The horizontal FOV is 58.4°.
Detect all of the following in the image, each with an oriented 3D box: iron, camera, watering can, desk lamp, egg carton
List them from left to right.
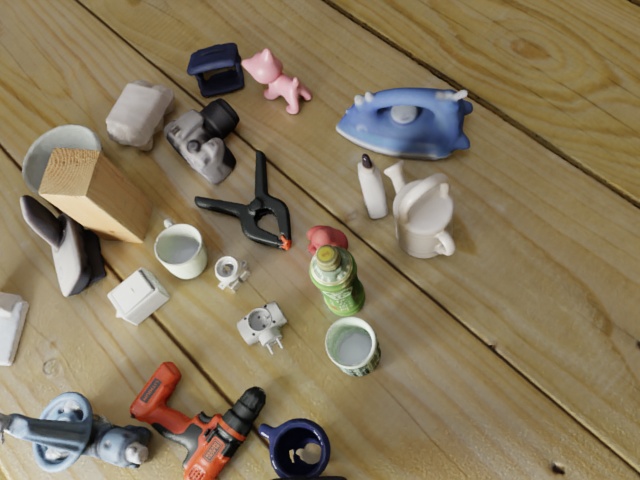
[{"bbox_3d":[-0.616,0.100,1.000,0.117,0.214,0.203,-1,68,10],"label":"desk lamp"},{"bbox_3d":[-0.368,-0.259,1.180,0.107,0.069,0.150,17,72,16],"label":"egg carton"},{"bbox_3d":[-0.217,-0.208,1.116,0.137,0.101,0.143,-45,68,-9],"label":"camera"},{"bbox_3d":[0.146,-0.231,1.040,0.258,0.142,0.118,4,69,12],"label":"iron"},{"bbox_3d":[0.164,-0.053,0.937,0.172,0.194,0.101,34,78,20],"label":"watering can"}]

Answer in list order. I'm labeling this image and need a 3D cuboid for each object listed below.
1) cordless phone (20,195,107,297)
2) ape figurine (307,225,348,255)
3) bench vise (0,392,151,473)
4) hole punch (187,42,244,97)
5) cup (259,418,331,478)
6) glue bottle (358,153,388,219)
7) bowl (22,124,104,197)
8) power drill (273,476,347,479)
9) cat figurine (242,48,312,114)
[{"bbox_3d":[-0.476,0.009,1.028,0.094,0.185,0.147,-27,66,-1],"label":"cordless phone"},{"bbox_3d":[0.009,0.004,0.997,0.076,0.092,0.078,-11,67,5],"label":"ape figurine"},{"bbox_3d":[-0.371,0.290,0.878,0.207,0.220,0.121,-7,67,7],"label":"bench vise"},{"bbox_3d":[-0.219,-0.366,1.185,0.108,0.091,0.101,-13,67,5],"label":"hole punch"},{"bbox_3d":[-0.035,0.318,0.877,0.117,0.095,0.092,23,74,18],"label":"cup"},{"bbox_3d":[0.086,-0.102,0.982,0.037,0.173,0.078,-18,66,3],"label":"glue bottle"},{"bbox_3d":[-0.502,-0.145,1.155,0.167,0.075,0.167,-3,68,9],"label":"bowl"},{"bbox_3d":[-0.055,0.370,0.798,0.229,0.209,0.075,-17,66,3],"label":"power drill"},{"bbox_3d":[-0.086,-0.325,1.131,0.127,0.118,0.067,32,77,20],"label":"cat figurine"}]
